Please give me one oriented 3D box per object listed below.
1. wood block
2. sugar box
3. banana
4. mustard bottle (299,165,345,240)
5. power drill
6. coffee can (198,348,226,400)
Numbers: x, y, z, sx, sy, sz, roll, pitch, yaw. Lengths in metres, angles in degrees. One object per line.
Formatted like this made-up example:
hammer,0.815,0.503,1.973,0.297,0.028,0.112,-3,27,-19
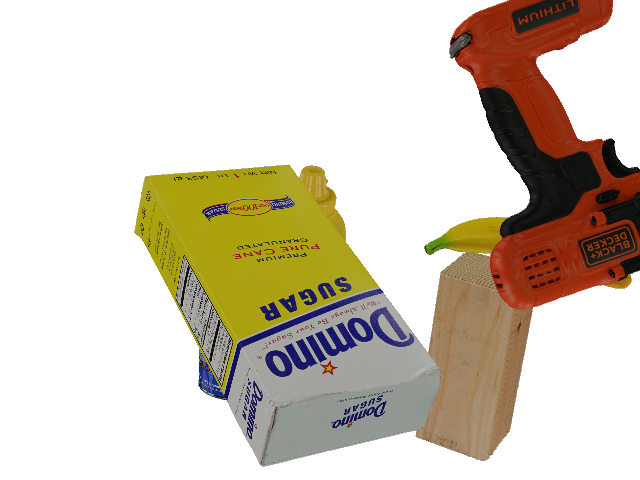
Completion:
wood block,0.177,0.130,1.210,0.090,0.206,0.090,16,23,24
sugar box,-0.022,0.029,0.547,0.093,0.048,0.176,-8,40,-29
banana,0.205,0.010,1.039,0.198,0.037,0.069,8,47,22
mustard bottle,-0.015,0.028,0.885,0.058,0.192,0.096,-7,32,-21
power drill,0.173,-0.068,0.663,0.184,0.187,0.057,-19,-2,-6
coffee can,-0.107,0.122,1.381,0.103,0.140,0.103,2,19,-1
